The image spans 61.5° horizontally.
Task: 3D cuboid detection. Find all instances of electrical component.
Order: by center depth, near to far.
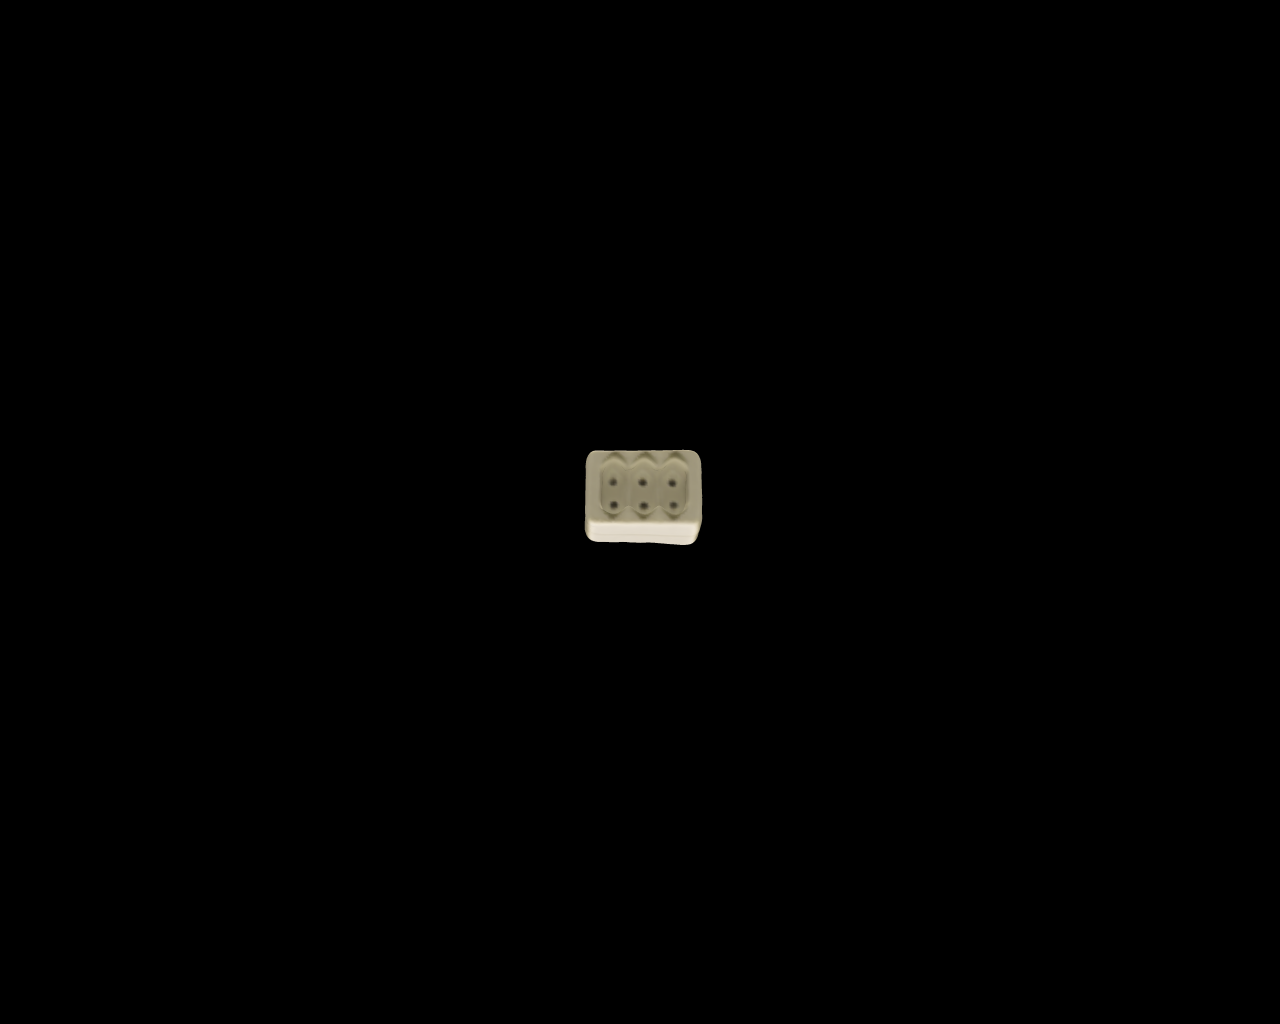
[{"bbox_3d":[0.001,-0.003,0.650,0.066,0.047,0.076,1,-19,-2],"label":"electrical component"}]
